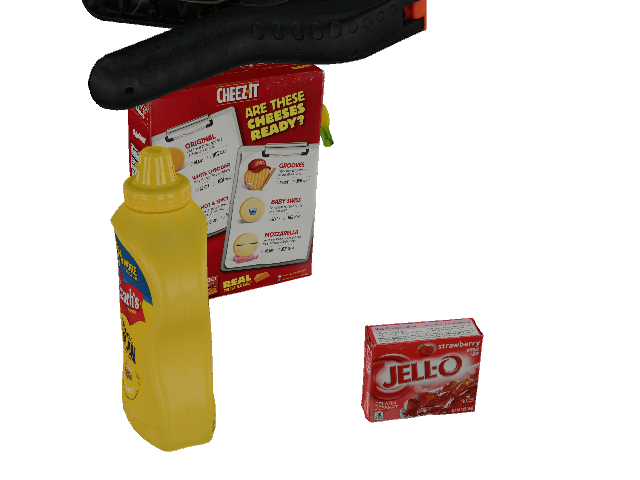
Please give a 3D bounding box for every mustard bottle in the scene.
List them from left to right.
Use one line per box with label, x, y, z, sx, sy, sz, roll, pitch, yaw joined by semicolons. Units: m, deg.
mustard bottle;-0.101;0.032;0.684;0.058;0.192;0.096;-9;26;-21

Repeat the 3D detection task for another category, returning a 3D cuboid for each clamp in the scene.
clamp;-0.032;-0.099;0.495;0.171;0.039;0.120;-5;41;-1

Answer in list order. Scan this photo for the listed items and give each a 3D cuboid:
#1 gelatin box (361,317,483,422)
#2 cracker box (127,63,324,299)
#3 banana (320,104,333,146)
gelatin box;0.078;0.100;0.827;0.089;0.073;0.030;-4;29;-10
cracker box;-0.087;-0.055;0.967;0.164;0.214;0.072;-13;33;-26
banana;-0.071;-0.148;1.199;0.198;0.037;0.069;8;42;18
